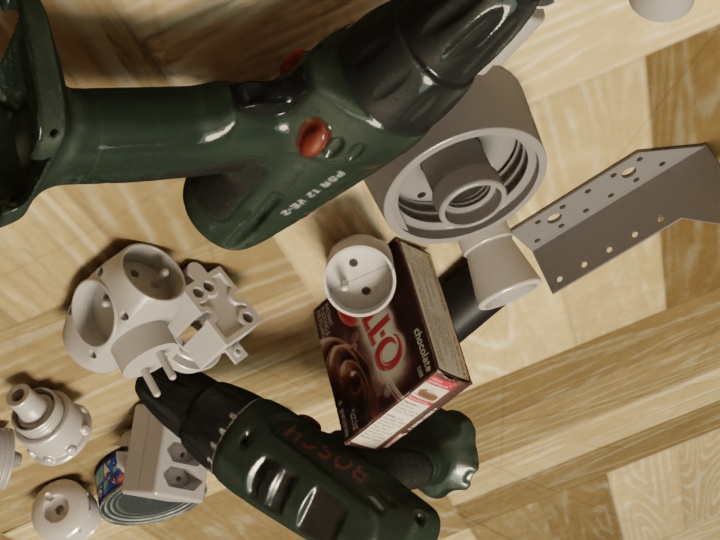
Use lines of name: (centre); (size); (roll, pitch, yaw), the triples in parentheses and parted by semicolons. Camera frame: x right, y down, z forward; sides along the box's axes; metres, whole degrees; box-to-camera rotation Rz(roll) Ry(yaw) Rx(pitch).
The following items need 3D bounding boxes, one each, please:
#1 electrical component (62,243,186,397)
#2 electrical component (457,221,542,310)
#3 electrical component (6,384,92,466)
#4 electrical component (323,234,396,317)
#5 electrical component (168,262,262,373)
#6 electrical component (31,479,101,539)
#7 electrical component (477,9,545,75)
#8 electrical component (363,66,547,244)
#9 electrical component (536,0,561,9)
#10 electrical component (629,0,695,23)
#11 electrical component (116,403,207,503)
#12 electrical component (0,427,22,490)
electrical component: (-0.135, 0.038, 0.646); (0.044, 0.079, 0.077); (-8, 150, -51)
electrical component: (0.085, -0.012, 0.698); (0.044, 0.065, 0.044); (-21, 165, -6)
electrical component: (-0.214, 0.099, 0.726); (0.048, 0.048, 0.062); (-23, 139, 4)
electrical component: (0.000, 0.000, 0.676); (0.043, 0.043, 0.081); (-22, -171, 4)
electrical component: (-0.101, 0.035, 0.683); (0.055, 0.066, 0.048); (-41, 177, 40)
electrical component: (-0.228, 0.195, 0.856); (0.048, 0.048, 0.062); (-22, 154, 4)
electrical component: (0.060, -0.120, 0.554); (0.040, 0.040, 0.078); (13, 135, -39)
electrical component: (0.055, -0.059, 0.621); (0.108, 0.060, 0.108); (-14, 146, -9)
electrical component: (0.102, -0.181, 0.473); (0.113, 0.057, 0.078); (-30, 145, 15)
electrical component: (0.159, -0.159, 0.550); (0.044, 0.044, 0.065); (-18, 151, -4)
electrical component: (-0.154, 0.135, 0.795); (0.077, 0.065, 0.047); (-7, 159, 39)
electrical component: (-0.271, 0.127, 0.735); (0.081, 0.043, 0.043); (14, 134, -41)
